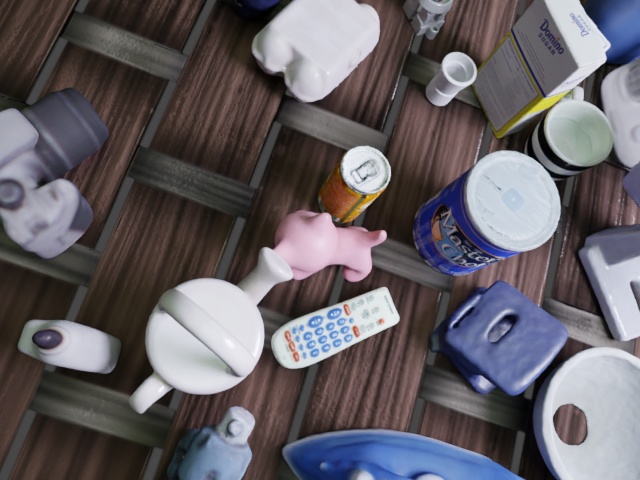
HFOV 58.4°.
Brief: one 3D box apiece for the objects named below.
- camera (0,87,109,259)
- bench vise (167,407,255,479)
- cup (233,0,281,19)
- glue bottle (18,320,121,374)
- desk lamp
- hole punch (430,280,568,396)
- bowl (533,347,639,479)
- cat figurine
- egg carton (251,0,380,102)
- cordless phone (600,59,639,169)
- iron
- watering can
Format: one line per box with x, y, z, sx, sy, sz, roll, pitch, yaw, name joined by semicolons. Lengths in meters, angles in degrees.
-0.267;-0.078;0.550;0.137;0.100;0.143;-42;89;-19;camera
-0.119;0.232;0.446;0.121;0.219;0.207;12;74;-10;bench vise
-0.085;-0.301;0.653;0.118;0.095;0.092;8;75;-11;cup
-0.216;0.088;0.483;0.078;0.173;0.037;13;74;-10;glue bottle
0.399;-0.005;0.634;0.118;0.213;0.203;-16;80;-16;desk lamp
0.191;0.105;0.621;0.109;0.091;0.101;-41;88;-19;hole punch
0.299;0.204;0.631;0.168;0.074;0.167;3;76;-13;bowl
0.005;0.002;0.587;0.128;0.117;0.067;-1;76;-14;cat figurine
-0.002;-0.234;0.670;0.107;0.069;0.150;40;71;-1;egg carton
0.444;-0.177;0.702;0.094;0.185;0.147;-5;77;-14;cordless phone
0.095;0.244;0.536;0.258;0.141;0.119;20;73;-8;iron
-0.097;0.078;0.503;0.101;0.194;0.173;23;72;-7;watering can
